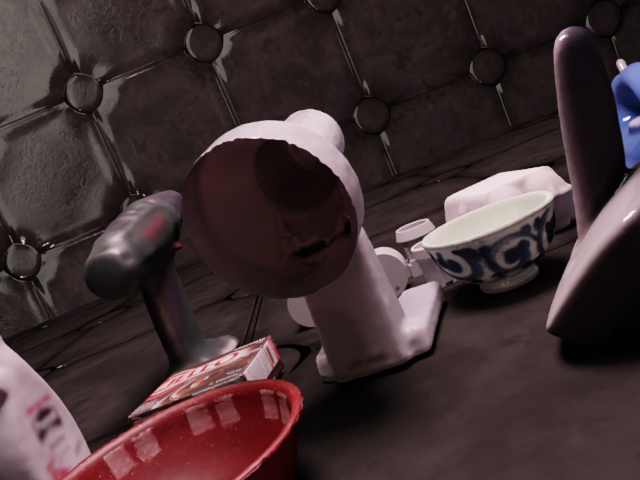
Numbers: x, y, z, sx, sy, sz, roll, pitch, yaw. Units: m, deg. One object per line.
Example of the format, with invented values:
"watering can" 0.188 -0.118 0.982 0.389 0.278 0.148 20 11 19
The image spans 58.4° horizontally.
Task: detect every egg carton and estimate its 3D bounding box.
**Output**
"egg carton" 0.211 -0.035 0.659 0.107 0.069 0.150 -24 8 -13

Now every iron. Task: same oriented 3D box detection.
"iron" 0.349 -0.123 0.591 0.118 0.141 0.259 -20 8 22

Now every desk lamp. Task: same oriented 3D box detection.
"desk lamp" 0.004 0.002 0.454 0.117 0.213 0.203 -20 8 21

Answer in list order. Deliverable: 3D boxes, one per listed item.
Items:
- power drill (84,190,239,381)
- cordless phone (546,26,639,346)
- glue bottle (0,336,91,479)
"power drill" -0.172 0.051 0.654 0.075 0.208 0.230 -22 8 9
"cordless phone" 0.172 -0.041 0.364 0.094 0.185 0.148 -18 9 32
"glue bottle" -0.242 0.127 0.454 0.037 0.173 0.078 -22 8 2
